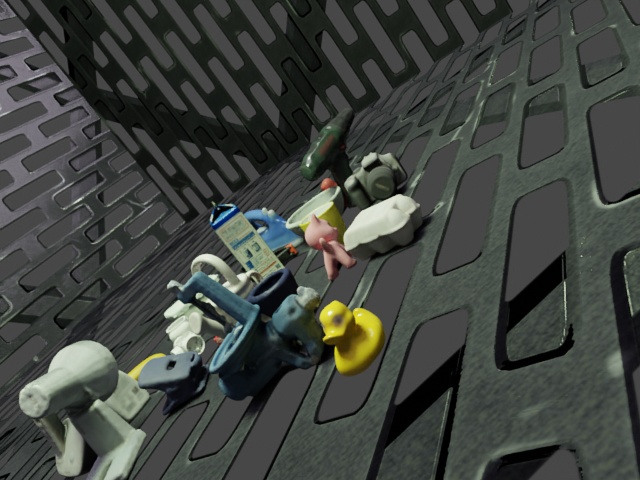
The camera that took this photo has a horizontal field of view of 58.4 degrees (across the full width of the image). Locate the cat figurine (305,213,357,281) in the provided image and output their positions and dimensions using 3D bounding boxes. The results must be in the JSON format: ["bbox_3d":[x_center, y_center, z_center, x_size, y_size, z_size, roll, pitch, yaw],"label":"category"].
[{"bbox_3d":[0.010,0.004,1.127,0.067,0.118,0.127,-35,15,5],"label":"cat figurine"}]

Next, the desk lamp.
[{"bbox_3d":[-0.402,0.296,0.984,0.118,0.214,0.203,-35,15,8],"label":"desk lamp"}]

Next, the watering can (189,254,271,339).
[{"bbox_3d":[-0.167,0.111,1.052,0.100,0.194,0.173,-30,16,23],"label":"watering can"}]

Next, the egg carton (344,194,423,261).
[{"bbox_3d":[0.116,-0.023,1.061,0.150,0.069,0.107,-24,19,40],"label":"egg carton"}]

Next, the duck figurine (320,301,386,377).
[{"bbox_3d":[0.037,0.119,0.769,0.077,0.086,0.105,-27,17,33],"label":"duck figurine"}]

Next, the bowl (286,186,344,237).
[{"bbox_3d":[0.001,-0.057,1.427,0.167,0.075,0.167,-34,15,11],"label":"bowl"}]

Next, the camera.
[{"bbox_3d":[0.125,-0.139,1.340,0.143,0.101,0.137,-33,15,14],"label":"camera"}]

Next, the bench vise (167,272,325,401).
[{"bbox_3d":[-0.108,0.113,0.856,0.207,0.220,0.121,-38,15,-3],"label":"bench vise"}]

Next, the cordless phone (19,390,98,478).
[{"bbox_3d":[-0.487,0.351,1.068,0.147,0.185,0.094,-23,20,43],"label":"cordless phone"}]

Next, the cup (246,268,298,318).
[{"bbox_3d":[-0.076,0.120,1.014,0.118,0.095,0.091,-37,15,-2],"label":"cup"}]

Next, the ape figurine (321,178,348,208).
[{"bbox_3d":[0.036,-0.121,1.510,0.076,0.092,0.077,-37,15,-1],"label":"ape figurine"}]

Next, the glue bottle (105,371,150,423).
[{"bbox_3d":[-0.424,0.285,1.153,0.037,0.173,0.078,-25,19,38],"label":"glue bottle"}]

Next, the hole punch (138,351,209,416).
[{"bbox_3d":[-0.270,0.250,1.067,0.101,0.091,0.108,-35,15,6],"label":"hole punch"}]

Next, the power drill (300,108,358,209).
[{"bbox_3d":[0.061,-0.197,1.454,0.230,0.208,0.075,-45,17,-30],"label":"power drill"}]

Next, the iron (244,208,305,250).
[{"bbox_3d":[-0.147,-0.030,1.554,0.257,0.141,0.119,-18,24,52],"label":"iron"}]
